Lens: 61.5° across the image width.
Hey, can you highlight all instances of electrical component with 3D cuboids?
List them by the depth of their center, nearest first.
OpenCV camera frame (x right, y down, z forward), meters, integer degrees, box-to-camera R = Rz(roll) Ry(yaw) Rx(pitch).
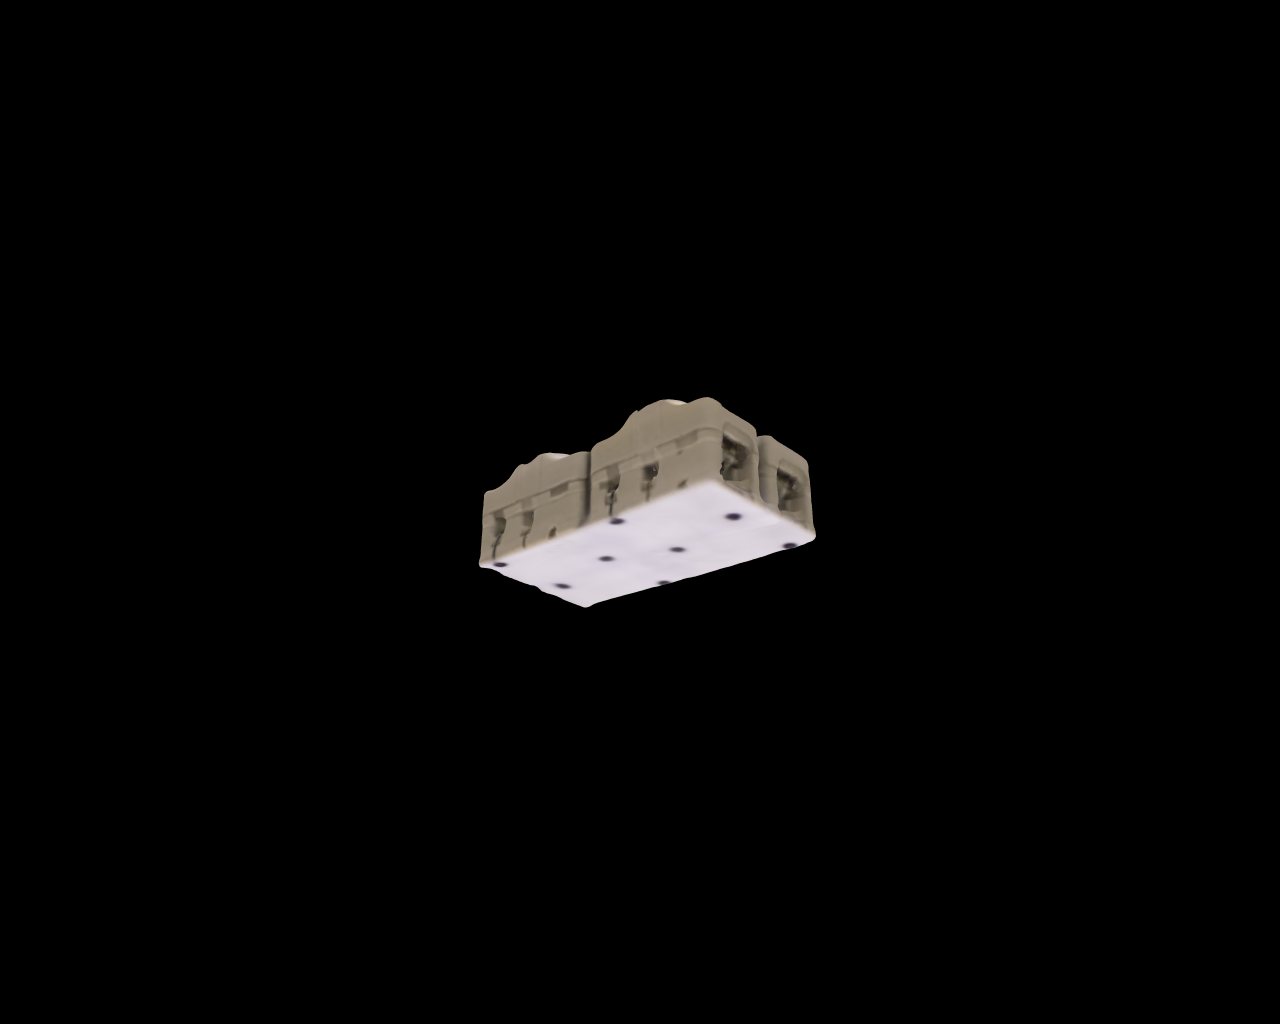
[{"bbox_3d":[0.001,-0.003,0.650,0.186,0.060,0.105,-20,-32,36],"label":"electrical component"}]
